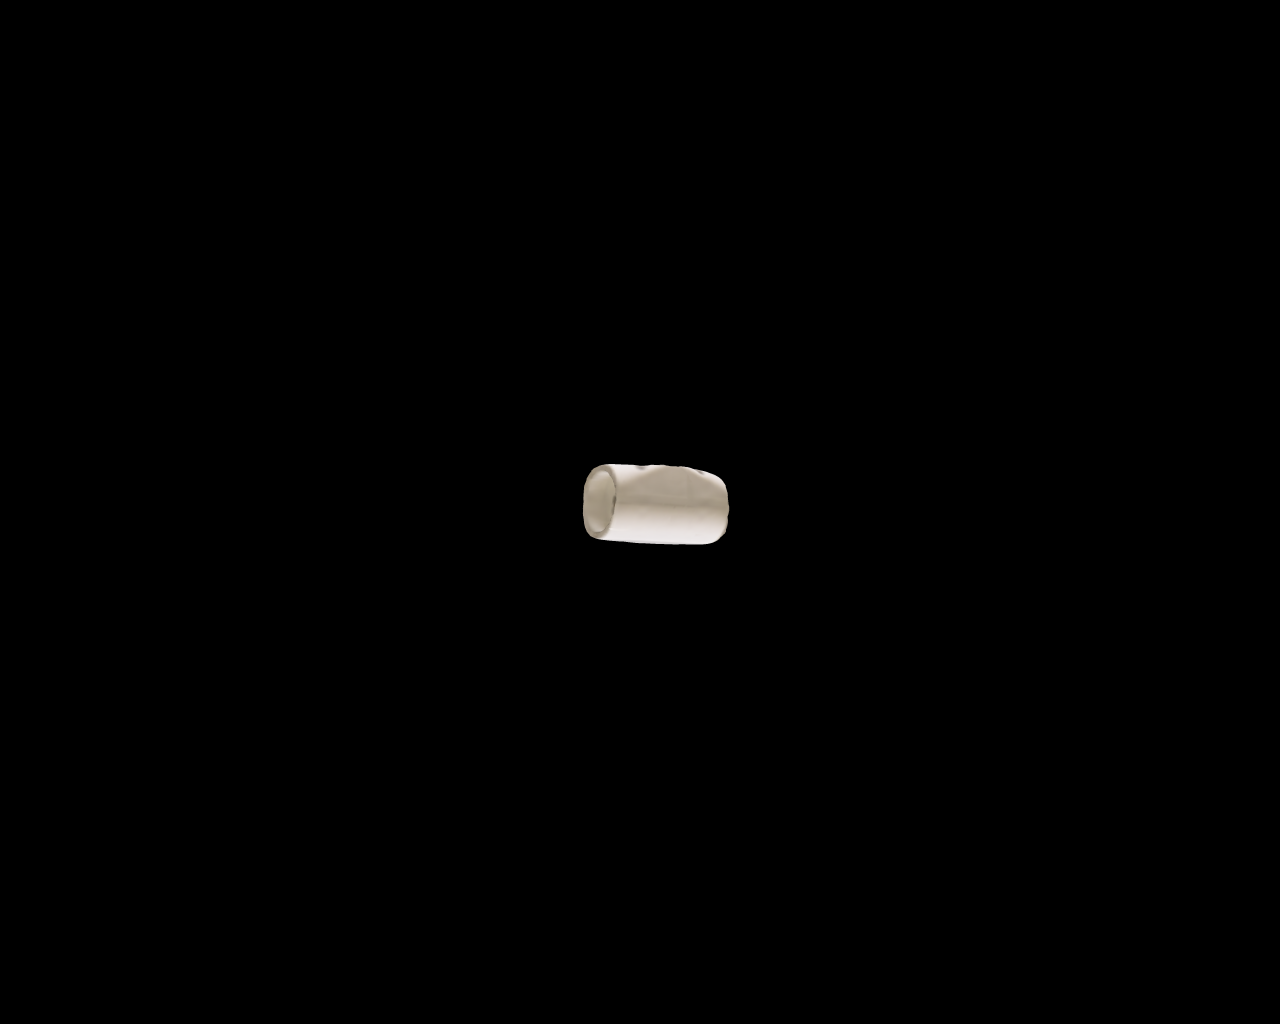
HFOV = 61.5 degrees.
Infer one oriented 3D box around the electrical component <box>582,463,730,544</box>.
[{"bbox_3d":[0.001,-0.003,0.650,0.077,0.044,0.079,4,-7,-29],"label":"electrical component"}]
